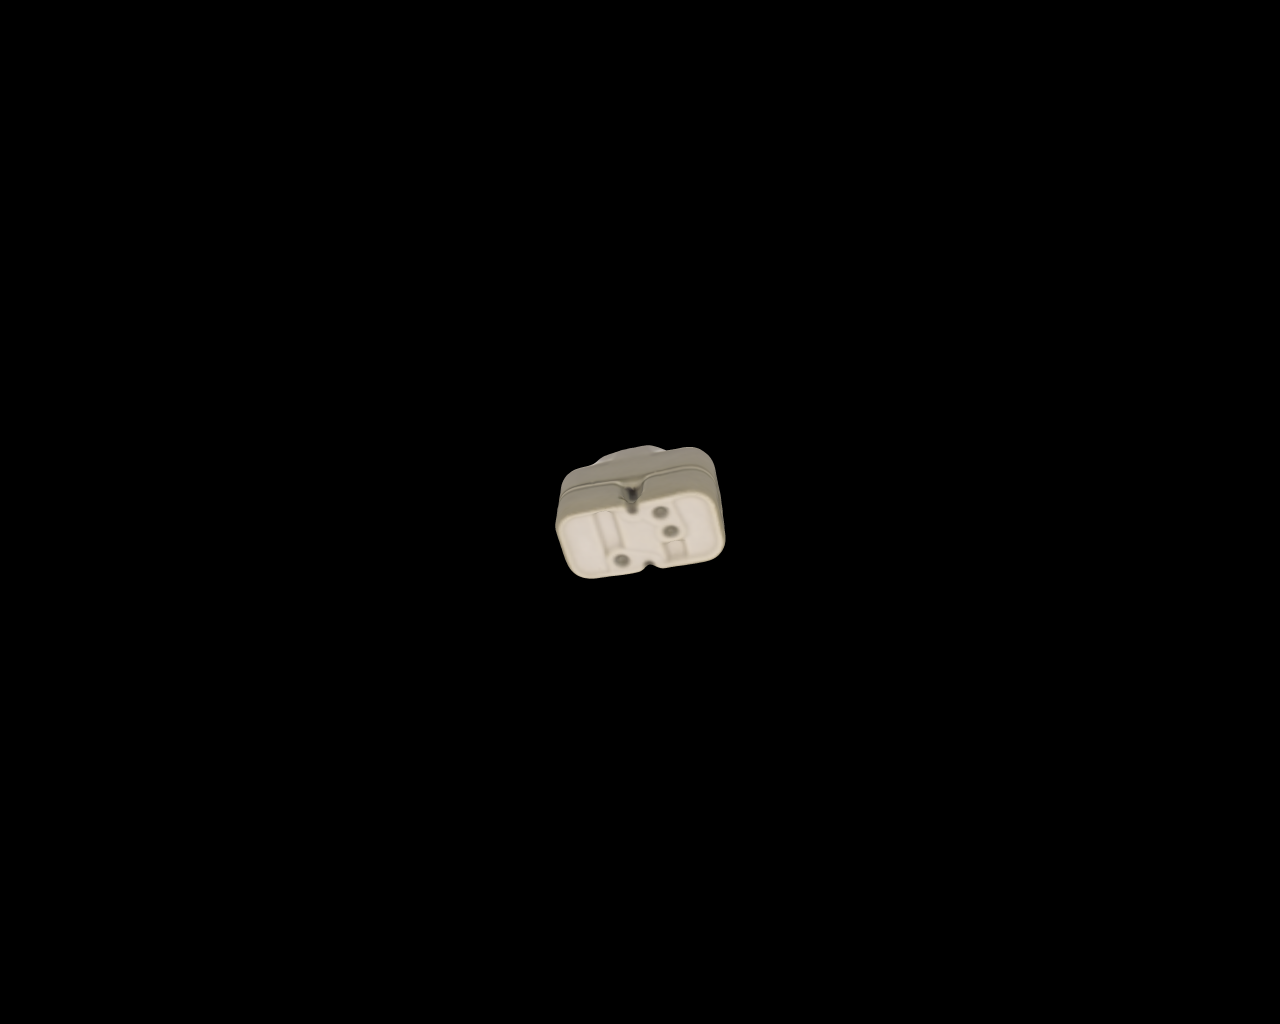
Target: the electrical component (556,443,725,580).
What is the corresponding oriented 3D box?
[{"bbox_3d":[0.001,-0.003,0.650,0.095,0.053,0.059,-10,36,8],"label":"electrical component"}]
